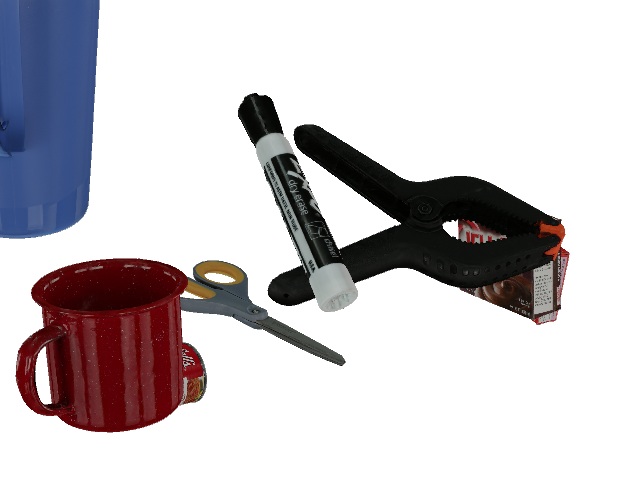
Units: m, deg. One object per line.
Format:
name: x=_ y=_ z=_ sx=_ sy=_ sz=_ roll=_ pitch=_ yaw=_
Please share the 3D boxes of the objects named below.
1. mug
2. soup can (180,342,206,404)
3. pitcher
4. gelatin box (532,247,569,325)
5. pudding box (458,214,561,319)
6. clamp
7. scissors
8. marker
mug: x=-0.133 y=0.067 z=0.645 sx=0.093 sy=0.081 sz=0.117 roll=12 pitch=23 yaw=33
soup can: x=-0.184 y=0.153 z=1.152 sx=0.102 sy=0.068 sz=0.069 roll=-9 pitch=6 yaw=-42
pitcher: x=-0.232 y=-0.124 z=0.804 sx=0.145 sy=0.243 sz=0.148 roll=26 pitch=33 yaw=35
gelatin box: x=0.237 y=0.037 z=1.188 sx=0.030 sy=0.089 sz=0.073 roll=-9 pitch=30 yaw=-23
pudding box: x=0.173 y=0.013 z=0.984 sx=0.039 sy=0.090 sz=0.114 roll=-14 pitch=19 yaw=-29
clamp: x=0.066 y=-0.004 z=0.759 sx=0.210 sy=0.164 sz=0.036 roll=13 pitch=-39 yaw=5
scissors: x=-0.052 y=0.055 z=0.900 sx=0.202 sy=0.016 sz=0.096 roll=16 pitch=26 yaw=22
marker: x=-0.013 y=-0.022 z=0.508 sx=0.020 sy=0.121 sz=0.020 roll=-19 pitch=-27 yaw=-10
